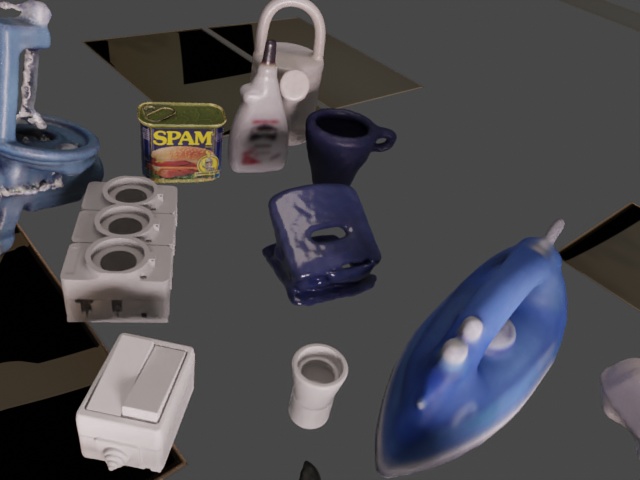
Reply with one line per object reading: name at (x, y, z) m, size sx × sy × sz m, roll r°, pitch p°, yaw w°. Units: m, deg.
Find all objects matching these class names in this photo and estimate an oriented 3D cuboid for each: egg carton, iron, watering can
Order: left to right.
watering can at (-0.042, -0.234, 0.793) m, size 0.101 × 0.194 × 0.172 m, roll -13°, pitch 44°, yaw -28°
iron at (0.139, 0.081, 0.490) m, size 0.118 × 0.141 × 0.259 m, roll 32°, pitch 42°, yaw 24°
egg carton at (0.318, 0.164, 0.492) m, size 0.107 × 0.069 × 0.150 m, roll -5°, pitch 41°, yaw -20°

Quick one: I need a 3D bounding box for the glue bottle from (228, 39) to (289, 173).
glue bottle at (-0.072, -0.165, 0.715) m, size 0.078 × 0.173 × 0.037 m, roll -9°, pitch 42°, yaw -24°

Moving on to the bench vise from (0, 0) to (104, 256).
bench vise at (-0.290, -0.098, 0.535) m, size 0.121 × 0.220 × 0.207 m, roll 15°, pitch 38°, yaw 4°

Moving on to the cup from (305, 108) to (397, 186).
cup at (0.034, -0.108, 0.736) m, size 0.118 × 0.095 × 0.091 m, roll 2°, pitch 39°, yaw -13°

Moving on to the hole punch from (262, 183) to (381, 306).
hole punch at (0.005, 0.002, 0.593) m, size 0.109 × 0.091 × 0.100 m, roll -11°, pitch 43°, yaw -27°
